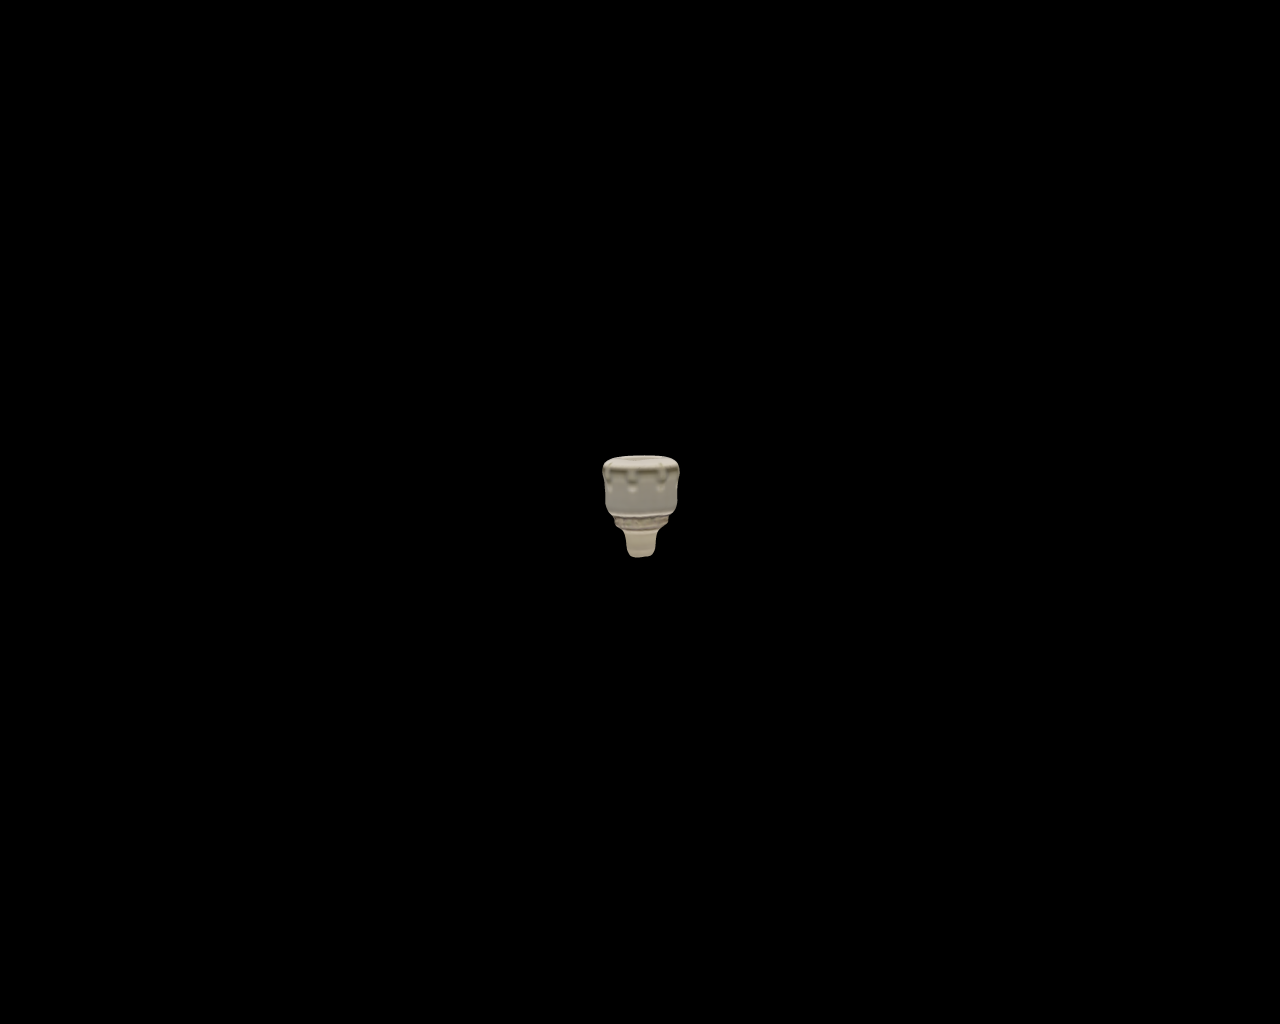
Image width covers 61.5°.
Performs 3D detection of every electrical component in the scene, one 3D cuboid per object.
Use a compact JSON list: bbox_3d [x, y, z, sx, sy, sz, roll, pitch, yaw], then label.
[{"bbox_3d":[0.001,-0.003,0.650,0.048,0.062,0.048,0,7,0],"label":"electrical component"}]
